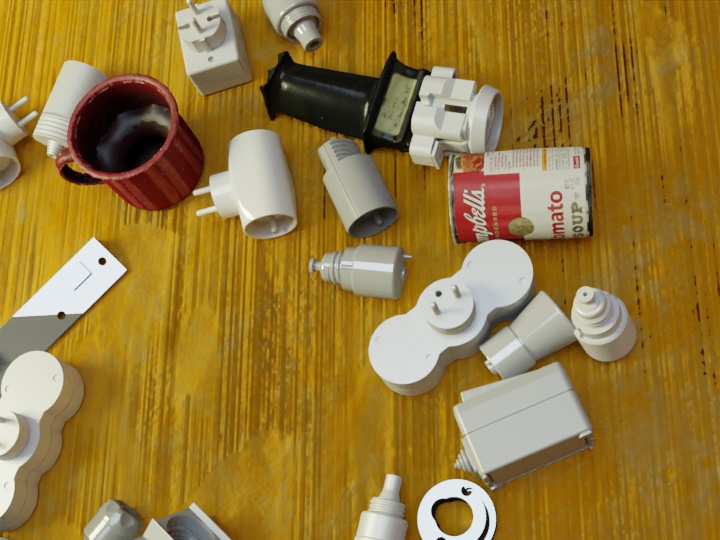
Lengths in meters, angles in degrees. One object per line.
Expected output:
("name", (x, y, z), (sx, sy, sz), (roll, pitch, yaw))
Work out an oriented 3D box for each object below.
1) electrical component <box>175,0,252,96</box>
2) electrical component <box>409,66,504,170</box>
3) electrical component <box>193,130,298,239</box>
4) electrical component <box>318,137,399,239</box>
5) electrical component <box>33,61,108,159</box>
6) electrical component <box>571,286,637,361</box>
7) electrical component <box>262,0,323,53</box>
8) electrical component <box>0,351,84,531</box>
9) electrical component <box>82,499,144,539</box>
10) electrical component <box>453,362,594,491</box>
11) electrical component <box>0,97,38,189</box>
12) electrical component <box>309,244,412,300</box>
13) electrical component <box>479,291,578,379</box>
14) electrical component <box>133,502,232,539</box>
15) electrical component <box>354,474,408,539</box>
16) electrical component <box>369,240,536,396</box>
("electrical component", (-0.129, -0.197, 0.902), (0.047, 0.076, 0.065), (-16, 67, 7))
("electrical component", (0.077, -0.117, 0.835), (0.057, 0.058, 0.078), (11, 73, 20))
("electrical component", (-0.095, -0.063, 0.862), (0.079, 0.044, 0.077), (-15, 67, 7))
("electrical component", (-0.005, -0.070, 0.844), (0.043, 0.043, 0.081), (-26, 67, 3))
("electrical component", (-0.249, -0.133, 0.924), (0.043, 0.043, 0.081), (14, 74, 17))
("electrical component", (0.167, 0.034, 0.751), (0.040, 0.078, 0.040), (-13, 58, 21))
("electrical component", (-0.052, -0.212, 0.908), (0.043, 0.043, 0.062), (-30, 68, 1))
("electrical component", (-0.266, 0.126, 0.816), (0.052, 0.073, 0.138), (16, 75, 18))
("electrical component", (-0.190, 0.201, 0.792), (0.035, 0.035, 0.061), (37, 84, 22))
("electrical component", (0.106, 0.108, 0.743), (0.096, 0.061, 0.061), (-24, 67, 4))
("electrical component", (-0.317, -0.120, 0.935), (0.079, 0.043, 0.077), (-36, 67, -2))
("electrical component", (0.000, 0.000, 0.819), (0.078, 0.040, 0.040), (5, 71, 15))
("electrical component", (0.119, 0.051, 0.773), (0.065, 0.044, 0.044), (-38, 66, 3))
("electrical component", (-0.130, 0.206, 0.756), (0.042, 0.081, 0.063), (38, 111, 24))
("electrical component", (0.018, 0.174, 0.754), (0.035, 0.035, 0.061), (9, 70, 16))
("electrical component", (0.066, 0.030, 0.774), (0.138, 0.073, 0.052), (-39, 67, -3))
